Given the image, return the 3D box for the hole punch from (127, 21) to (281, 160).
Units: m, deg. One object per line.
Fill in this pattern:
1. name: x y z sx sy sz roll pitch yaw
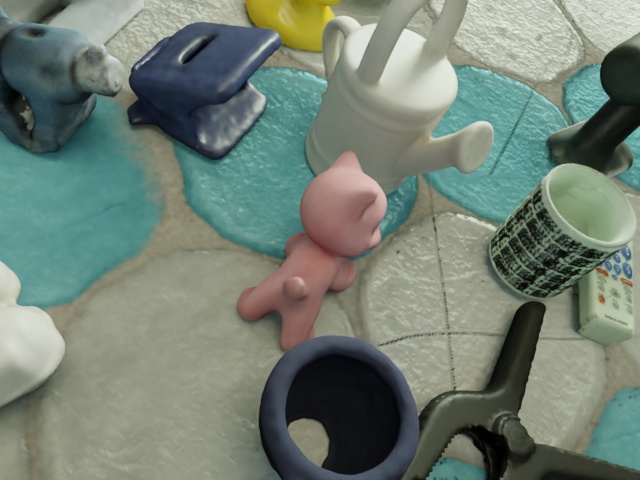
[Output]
1. hole punch: -0.098 -0.139 0.480 0.101 0.091 0.109 30 54 1

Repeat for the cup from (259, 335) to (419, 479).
1. cup: -0.004 0.126 0.341 0.091 0.095 0.118 30 54 1

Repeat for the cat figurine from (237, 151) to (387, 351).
1. cat figurine: 0.004 0.001 0.409 0.067 0.117 0.128 32 54 3

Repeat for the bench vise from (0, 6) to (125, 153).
1. bench vise: -0.231 -0.174 0.378 0.208 0.219 0.121 8 57 -14

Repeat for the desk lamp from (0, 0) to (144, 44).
1. desk lamp: -0.190 -0.289 0.468 0.118 0.213 0.203 25 54 -2

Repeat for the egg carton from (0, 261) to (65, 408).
1. egg carton: -0.230 0.071 0.314 0.107 0.069 0.151 45 56 12

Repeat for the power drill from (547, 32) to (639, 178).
1. power drill: 0.332 -0.152 0.562 0.230 0.208 0.075 -23 68 -29

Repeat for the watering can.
1. watering can: 0.065 -0.122 0.462 0.173 0.194 0.101 33 54 4

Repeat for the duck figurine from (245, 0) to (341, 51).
1. duck figurine: -0.021 -0.252 0.581 0.104 0.086 0.077 24 54 -3
